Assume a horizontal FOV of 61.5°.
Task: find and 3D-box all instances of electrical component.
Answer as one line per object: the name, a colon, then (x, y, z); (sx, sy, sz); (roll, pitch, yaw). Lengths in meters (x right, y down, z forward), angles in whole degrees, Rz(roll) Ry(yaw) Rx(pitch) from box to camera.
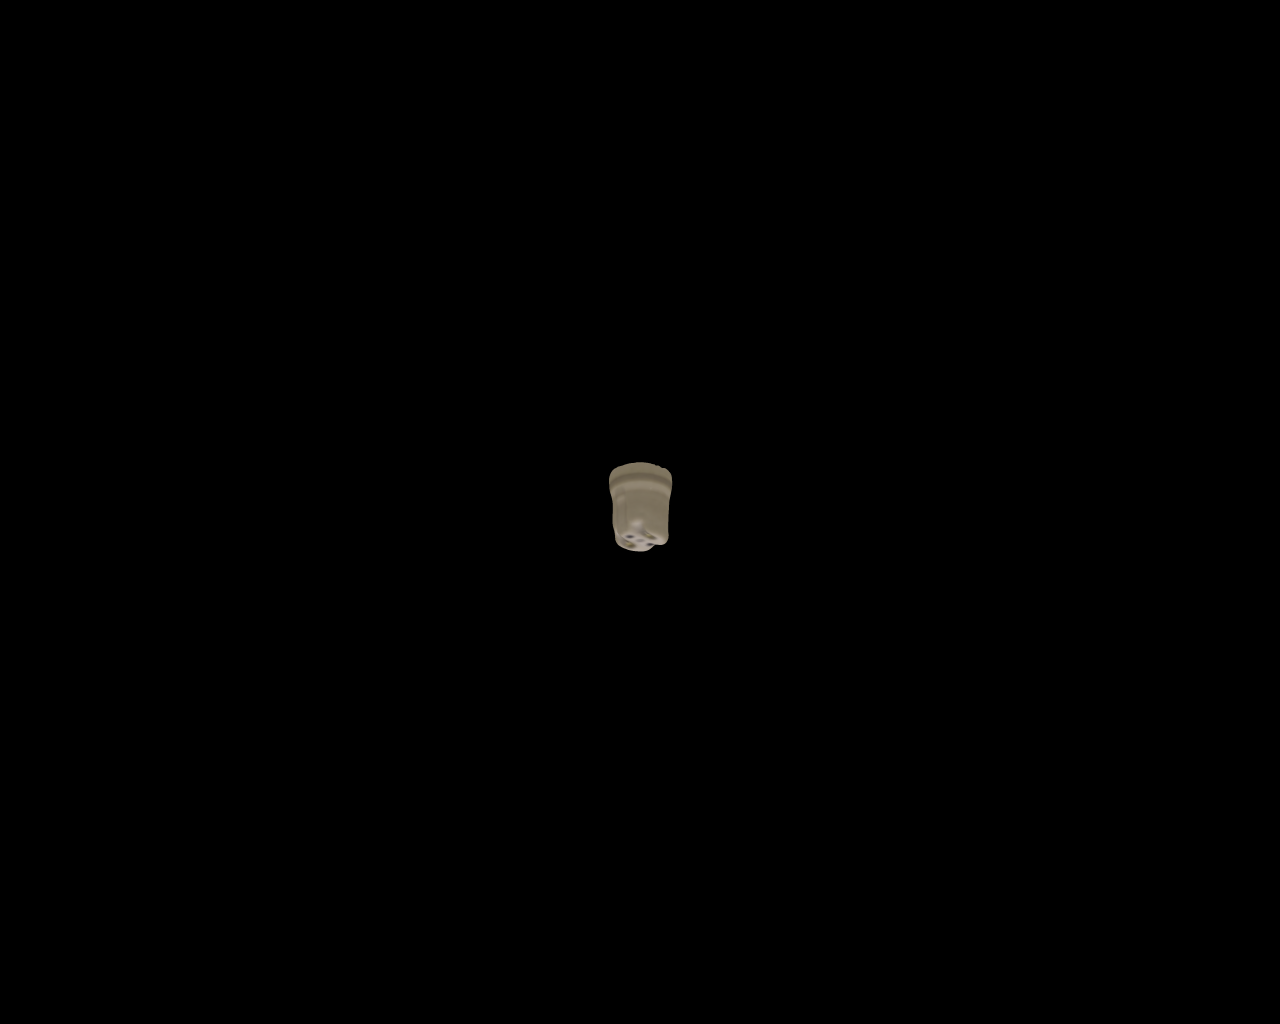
electrical component: (0.001, -0.003, 0.650); (0.040, 0.046, 0.040); (0, -23, 0)
